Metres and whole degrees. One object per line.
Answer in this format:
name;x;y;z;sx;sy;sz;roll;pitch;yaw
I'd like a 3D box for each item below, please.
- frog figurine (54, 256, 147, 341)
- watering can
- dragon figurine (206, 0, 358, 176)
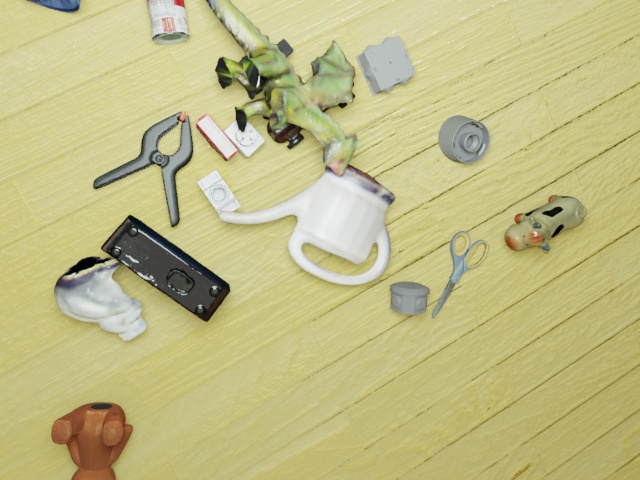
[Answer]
frog figurine;-0.386;0.117;0.907;0.137;0.124;0.157;-9;107;20
watering can;0.003;-0.050;0.986;0.345;0.104;0.225;27;86;-19
dragon figurine;-0.048;-0.306;0.940;0.245;0.121;0.412;-18;85;-33
